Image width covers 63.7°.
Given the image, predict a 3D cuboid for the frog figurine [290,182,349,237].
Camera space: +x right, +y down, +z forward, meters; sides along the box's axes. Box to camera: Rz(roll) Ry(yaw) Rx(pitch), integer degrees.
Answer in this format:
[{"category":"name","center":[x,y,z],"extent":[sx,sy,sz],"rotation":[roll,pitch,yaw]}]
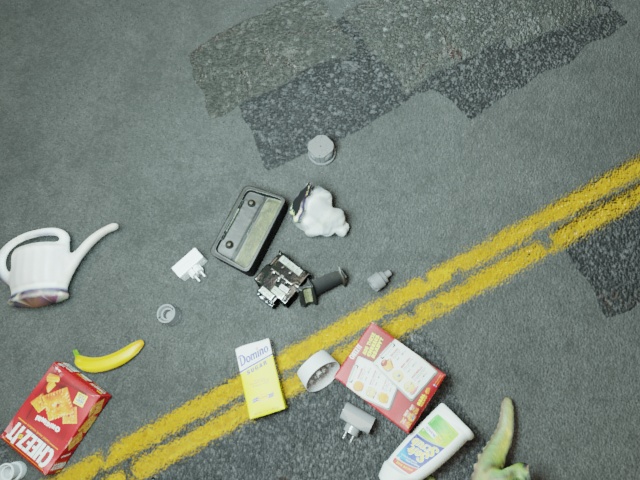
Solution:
[{"category":"frog figurine","center":[0.004,-0.071,1.411],"extent":[0.158,0.121,0.140],"rotation":[26,62,-24]}]

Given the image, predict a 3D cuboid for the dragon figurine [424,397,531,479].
[{"category":"dragon figurine","center":[0.335,0.559,1.140],"extent":[0.242,0.119,0.420],"rotation":[-3,54,11]}]

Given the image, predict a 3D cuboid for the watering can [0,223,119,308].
[{"category":"watering can","center":[-0.725,0.067,1.415],"extent":[0.347,0.102,0.228],"rotation":[-10,71,2]}]
